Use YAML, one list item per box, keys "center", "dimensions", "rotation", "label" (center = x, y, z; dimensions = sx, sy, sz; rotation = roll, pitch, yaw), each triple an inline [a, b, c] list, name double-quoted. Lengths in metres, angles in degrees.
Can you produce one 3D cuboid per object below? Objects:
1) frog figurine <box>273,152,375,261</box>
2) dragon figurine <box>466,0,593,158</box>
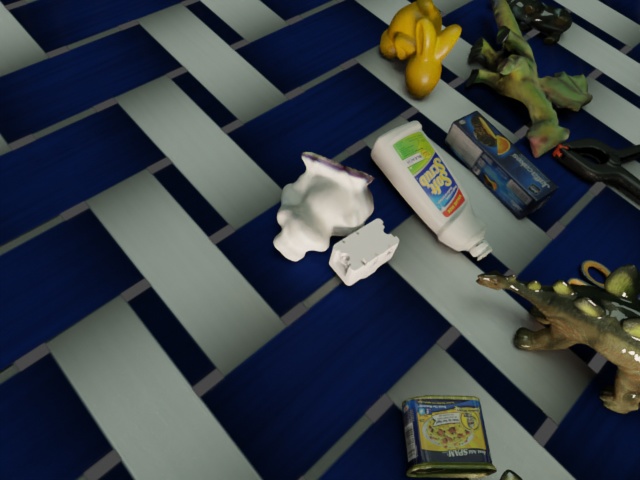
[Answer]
- center: [0.002, -0.039, 0.777]
  dimensions: [0.137, 0.123, 0.159]
  rotation: [23, 93, -3]
  label: "frog figurine"
- center: [0.434, -0.339, 1.038]
  dimensions: [0.242, 0.120, 0.419]
  rotation: [25, 59, -10]
  label: "dragon figurine"
